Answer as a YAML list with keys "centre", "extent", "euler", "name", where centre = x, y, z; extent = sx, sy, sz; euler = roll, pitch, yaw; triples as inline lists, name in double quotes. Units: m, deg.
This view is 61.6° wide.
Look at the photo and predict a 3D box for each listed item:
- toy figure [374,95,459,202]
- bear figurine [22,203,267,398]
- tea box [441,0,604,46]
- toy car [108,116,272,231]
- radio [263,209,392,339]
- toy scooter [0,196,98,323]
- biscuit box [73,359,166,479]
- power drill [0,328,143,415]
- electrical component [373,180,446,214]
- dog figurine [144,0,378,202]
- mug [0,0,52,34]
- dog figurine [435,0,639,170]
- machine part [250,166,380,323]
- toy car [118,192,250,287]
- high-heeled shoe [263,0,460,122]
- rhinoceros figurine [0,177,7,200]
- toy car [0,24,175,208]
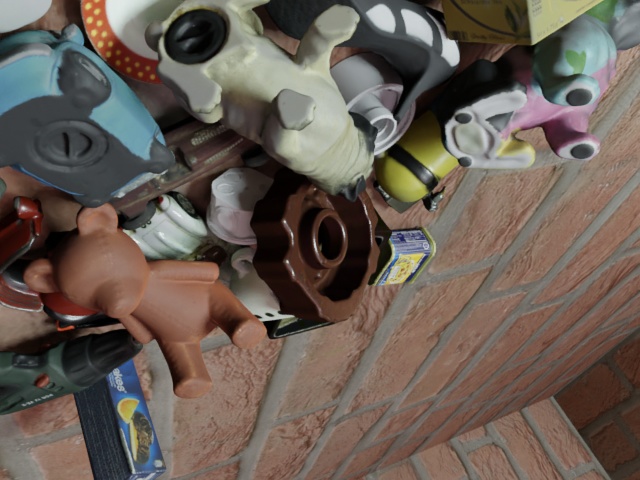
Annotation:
- centre: [0.144, -0.119, 0.638]
  extent: [0.180, 0.089, 0.082]
  euler: [-32, 140, 10]
  name: "toy figure"
- centre: [-0.163, 0.058, 0.514]
  extent: [0.120, 0.132, 0.195]
  euler: [-43, 146, 3]
  name: "bear figurine"
- centre: [0.196, -0.234, 0.459]
  extent: [0.170, 0.098, 0.068]
  euler: [-36, 126, -19]
  name: "tea box"
- centre: [-0.129, -0.080, 0.501]
  extent: [0.202, 0.053, 0.089]
  euler: [-26, 124, -1]
  name: "toy car"
- centre: [0.000, 0.043, 0.770]
  extent: [0.131, 0.073, 0.229]
  euler: [-6, 142, -31]
  name: "radio"
- centre: [-0.274, 0.018, 0.533]
  extent: [0.183, 0.075, 0.135]
  euler: [18, 125, -43]
  name: "toy scooter"
- centre: [-0.267, 0.220, 0.696]
  extent: [0.063, 0.203, 0.059]
  euler: [-38, 149, 13]
  name: "biscuit box"
- centre: [-0.353, 0.135, 0.613]
  extent: [0.232, 0.086, 0.207]
  euler: [-27, 154, 24]
  name: "power drill"
- centre: [0.127, -0.068, 0.736]
  extent: [0.078, 0.045, 0.102]
  euler: [-37, 146, 11]
  name: "electrical component"
- centre: [-0.040, -0.108, 0.458]
  extent: [0.121, 0.172, 0.190]
  euler: [-55, 164, -10]
  name: "dog figurine"
- centre: [-0.217, -0.168, 0.308]
  extent: [0.109, 0.081, 0.107]
  euler: [-32, 157, -2]
  name: "mug"
- centre: [0.226, -0.184, 0.548]
  extent: [0.192, 0.219, 0.108]
  euler: [-1, 143, 33]
  name: "dog figurine"
- centre: [-0.001, -0.002, 0.583]
  extent: [0.056, 0.179, 0.179]
  euler: [-2, 165, 37]
  name: "machine part"
- centre: [-0.145, 0.008, 0.629]
  extent: [0.073, 0.056, 0.201]
  euler: [-34, 148, 10]
  name: "toy car"
- centre: [0.042, -0.216, 0.466]
  extent: [0.086, 0.145, 0.248]
  euler: [-2, 144, 46]
  name: "high-heeled shoe"
- centre: [-0.288, -0.084, 0.343]
  extent: [0.073, 0.112, 0.190]
  euler: [-31, 140, 1]
  name: "rhinoceros figurine"
- centre: [-0.186, -0.099, 0.402]
  extent: [0.109, 0.103, 0.161]
  euler: [-28, 154, 13]
  name: "toy car"
